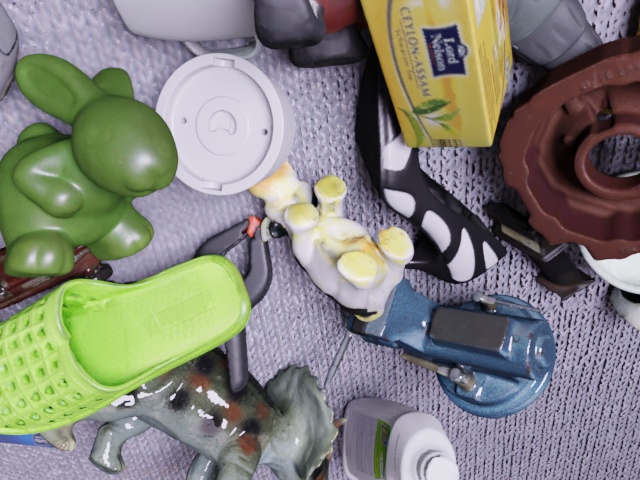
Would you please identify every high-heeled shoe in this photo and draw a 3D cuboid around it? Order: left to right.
[{"bbox_3d":[0.112,-0.061,0.485,0.145,0.086,0.248,-9,123,-7],"label":"high-heeled shoe"}]

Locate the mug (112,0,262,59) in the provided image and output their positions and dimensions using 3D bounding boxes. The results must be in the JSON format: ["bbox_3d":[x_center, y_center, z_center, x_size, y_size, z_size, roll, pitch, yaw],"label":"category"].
[{"bbox_3d":[-0.092,-0.180,0.399,0.107,0.081,0.109,-4,154,6],"label":"mug"}]

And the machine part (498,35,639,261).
[{"bbox_3d":[0.235,-0.067,0.419,0.180,0.056,0.179,16,132,19],"label":"machine part"}]

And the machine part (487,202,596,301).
[{"bbox_3d":[0.224,0.012,0.544,0.138,0.084,0.039,39,87,-33],"label":"machine part"}]

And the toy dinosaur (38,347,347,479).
[{"bbox_3d":[-0.141,0.171,0.568,0.405,0.192,0.131,34,149,-8],"label":"toy dinosaur"}]

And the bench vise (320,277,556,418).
[{"bbox_3d":[0.142,0.114,0.546,0.224,0.129,0.240,-11,146,41],"label":"bench vise"}]

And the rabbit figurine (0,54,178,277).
[{"bbox_3d":[-0.169,-0.062,0.420,0.170,0.121,0.159,-20,80,38],"label":"rabbit figurine"}]

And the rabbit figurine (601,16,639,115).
[{"bbox_3d":[0.319,-0.150,0.447,0.162,0.122,0.173,-28,106,22],"label":"rabbit figurine"}]

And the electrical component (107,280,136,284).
[{"bbox_3d":[-0.229,0.070,0.558,0.094,0.021,0.063,-7,121,-2],"label":"electrical component"}]

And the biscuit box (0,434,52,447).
[{"bbox_3d":[-0.375,0.173,0.582,0.203,0.063,0.059,11,120,-11],"label":"biscuit box"}]

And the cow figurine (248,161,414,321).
[{"bbox_3d":[0.000,-0.003,0.484,0.068,0.167,0.098,-35,152,-25],"label":"cow figurine"}]

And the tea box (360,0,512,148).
[{"bbox_3d":[0.080,-0.153,0.357,0.068,0.098,0.169,6,146,28],"label":"tea box"}]

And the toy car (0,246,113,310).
[{"bbox_3d":[-0.293,0.033,0.509,0.202,0.053,0.089,-21,110,9],"label":"toy car"}]

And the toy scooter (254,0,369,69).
[{"bbox_3d":[-0.008,-0.189,0.354,0.075,0.184,0.135,-5,100,13],"label":"toy scooter"}]

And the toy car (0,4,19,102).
[{"bbox_3d":[-0.278,-0.137,0.388,0.103,0.109,0.161,17,128,-35],"label":"toy car"}]

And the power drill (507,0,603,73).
[{"bbox_3d":[0.179,-0.233,0.371,0.232,0.086,0.207,26,139,-14],"label":"power drill"}]

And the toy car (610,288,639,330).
[{"bbox_3d":[0.390,0.011,0.554,0.056,0.073,0.201,31,113,-17],"label":"toy car"}]
